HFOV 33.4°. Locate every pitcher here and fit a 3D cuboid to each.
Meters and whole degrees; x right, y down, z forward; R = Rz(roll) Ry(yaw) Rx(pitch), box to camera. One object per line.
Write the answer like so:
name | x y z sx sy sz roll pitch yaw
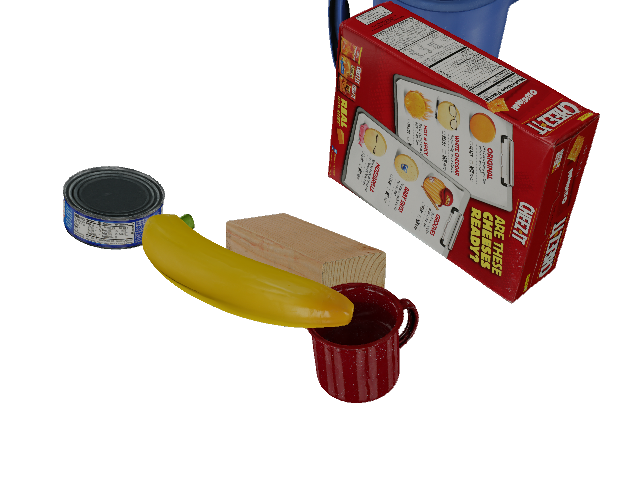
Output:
pitcher | 0.102 -0.177 1.056 0.144 0.243 0.149 -35 58 -26

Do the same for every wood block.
wood block | -0.023 0.036 1.268 0.090 0.090 0.206 -8 19 -35

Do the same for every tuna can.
tuna can | -0.178 -0.028 0.918 0.086 0.034 0.086 7 32 -5

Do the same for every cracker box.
cracker box | 0.107 -0.076 0.871 0.214 0.164 0.072 36 52 29

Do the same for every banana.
banana | -0.064 0.015 0.698 0.069 0.037 0.198 -20 32 -34

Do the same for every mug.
mug | 0.044 0.095 1.025 0.117 0.081 0.093 -26 42 -24
